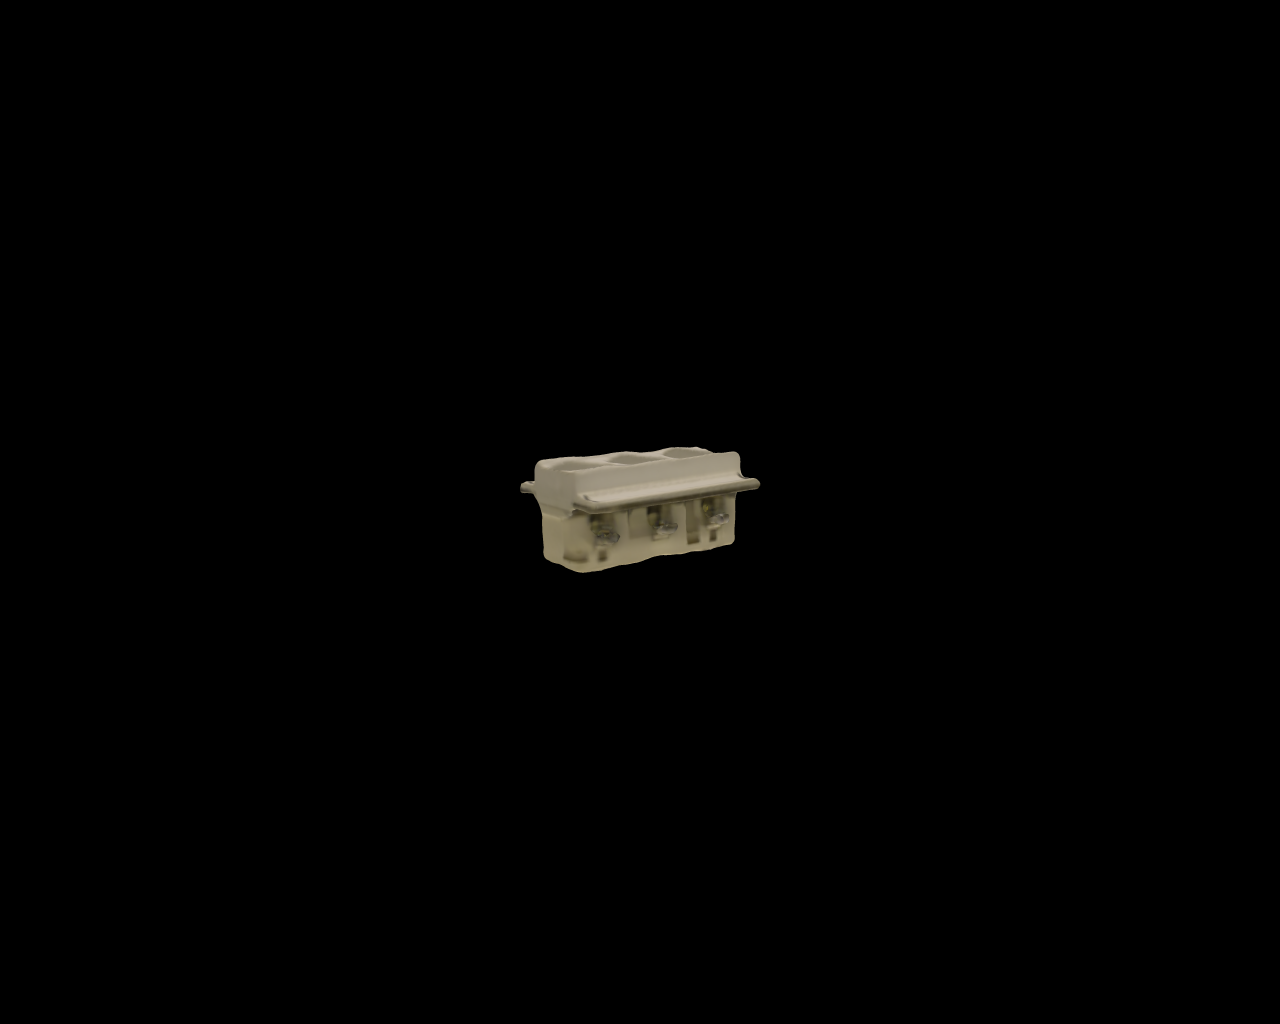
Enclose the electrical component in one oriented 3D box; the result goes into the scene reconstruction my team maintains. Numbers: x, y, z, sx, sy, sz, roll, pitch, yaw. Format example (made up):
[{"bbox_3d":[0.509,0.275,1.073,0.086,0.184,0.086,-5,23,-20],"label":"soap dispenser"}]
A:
[{"bbox_3d":[0.001,-0.003,0.650,0.121,0.063,0.079,-8,14,-35],"label":"electrical component"}]
